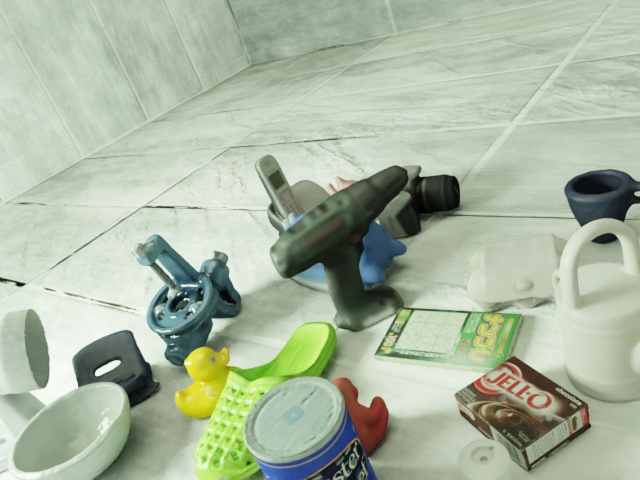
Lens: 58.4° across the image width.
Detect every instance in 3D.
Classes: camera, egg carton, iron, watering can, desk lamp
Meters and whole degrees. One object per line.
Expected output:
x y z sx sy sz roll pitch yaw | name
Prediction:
0.183 -0.084 1.068 0.136 0.101 0.143 -5 31 29 | camera
0.279 0.047 0.791 0.150 0.069 0.107 -10 29 21 | egg carton
0.009 0.004 0.984 0.257 0.142 0.119 2 35 38 | iron
0.305 0.068 0.595 0.101 0.194 0.172 -36 30 -27 | watering can
-0.474 0.222 0.839 0.203 0.214 0.117 -24 27 -7 | desk lamp

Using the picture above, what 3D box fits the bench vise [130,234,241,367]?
-0.230 0.068 0.945 0.121 0.220 0.207 -15 27 11 | bench vise

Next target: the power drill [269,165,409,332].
0.050 0.022 0.846 0.230 0.209 0.075 -26 27 -9 | power drill

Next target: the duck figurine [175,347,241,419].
-0.162 0.194 0.812 0.105 0.086 0.077 -29 28 -16 | duck figurine

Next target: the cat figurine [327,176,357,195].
0.054 -0.082 1.138 0.067 0.118 0.127 -31 28 -19 | cat figurine

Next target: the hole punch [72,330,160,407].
-0.321 0.207 0.894 0.109 0.091 0.100 -27 27 -12 | hole punch

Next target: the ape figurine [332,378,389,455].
0.034 0.197 0.661 0.077 0.092 0.076 -5 31 28 | ape figurine

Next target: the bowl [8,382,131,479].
-0.327 0.279 0.784 0.167 0.075 0.167 -16 27 9 | bowl

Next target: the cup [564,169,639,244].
0.422 -0.044 0.831 0.117 0.095 0.092 2 34 37 | cup

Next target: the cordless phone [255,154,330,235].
-0.055 -0.105 1.183 0.093 0.185 0.148 3 35 39 | cordless phone
